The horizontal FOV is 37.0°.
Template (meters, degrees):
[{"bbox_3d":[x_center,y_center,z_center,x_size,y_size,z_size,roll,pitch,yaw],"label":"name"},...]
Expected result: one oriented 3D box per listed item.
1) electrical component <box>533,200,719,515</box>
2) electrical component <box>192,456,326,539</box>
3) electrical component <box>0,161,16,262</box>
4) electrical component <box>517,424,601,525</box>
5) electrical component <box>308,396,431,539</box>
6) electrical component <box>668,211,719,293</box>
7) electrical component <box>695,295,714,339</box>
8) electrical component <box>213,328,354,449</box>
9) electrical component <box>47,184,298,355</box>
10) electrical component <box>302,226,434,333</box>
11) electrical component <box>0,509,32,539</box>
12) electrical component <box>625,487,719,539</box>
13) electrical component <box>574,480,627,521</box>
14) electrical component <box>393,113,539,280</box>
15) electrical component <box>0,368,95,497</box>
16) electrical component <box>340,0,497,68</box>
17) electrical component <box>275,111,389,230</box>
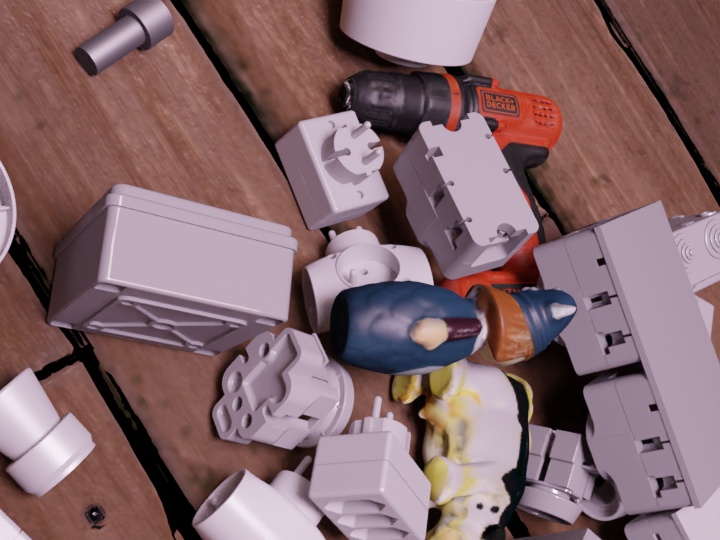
[{"bbox_3d":[0.188,0.057,0.727,0.105,0.060,0.186,-19,89,-52],"label":"electrical component"},{"bbox_3d":[-0.045,0.145,0.629,0.077,0.044,0.079,46,56,-9],"label":"electrical component"},{"bbox_3d":[-0.233,-0.031,0.564,0.099,0.064,0.099,11,67,-28],"label":"electrical component"},{"bbox_3d":[0.133,0.140,0.733,0.048,0.066,0.055,35,69,-42],"label":"electrical component"},{"bbox_3d":[0.009,0.112,0.633,0.065,0.047,0.076,57,33,-44],"label":"electrical component"},{"bbox_3d":[0.226,-0.009,0.818,0.100,0.100,0.048,-20,97,-35],"label":"electrical component"},{"bbox_3d":[0.224,0.053,0.825,0.076,0.047,0.083,27,61,-21],"label":"electrical component"},{"bbox_3d":[-0.041,0.074,0.643,0.057,0.078,0.058,23,28,-42],"label":"electrical component"},{"bbox_3d":[-0.107,0.005,0.602,0.109,0.109,0.056,14,69,-27],"label":"electrical component"},{"bbox_3d":[0.000,0.000,0.704,0.077,0.044,0.079,-10,48,-12],"label":"electrical component"},{"bbox_3d":[-0.188,0.174,0.529,0.075,0.047,0.083,47,55,-8],"label":"electrical component"},{"bbox_3d":[0.268,0.233,0.726,0.105,0.060,0.186,-20,79,-37],"label":"electrical component"},{"bbox_3d":[0.182,0.147,0.767,0.055,0.048,0.066,-26,87,-43],"label":"electrical component"},{"bbox_3d":[0.065,-0.045,0.689,0.050,0.055,0.089,-15,70,-27],"label":"electrical component"},{"bbox_3d":[-0.175,0.086,0.570,0.055,0.045,0.045,49,55,-8],"label":"electrical component"},{"bbox_3d":[0.037,-0.179,0.766,0.108,0.060,0.108,12,26,-6],"label":"electrical component"},{"bbox_3d":[-0.010,-0.072,0.709,0.047,0.077,0.065,-18,83,-35],"label":"electrical component"}]
